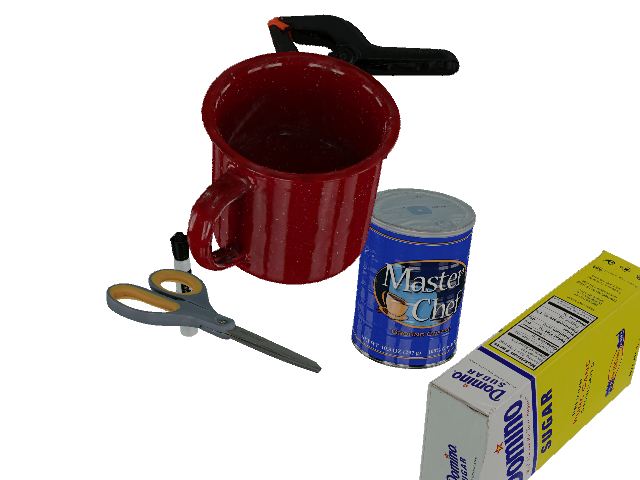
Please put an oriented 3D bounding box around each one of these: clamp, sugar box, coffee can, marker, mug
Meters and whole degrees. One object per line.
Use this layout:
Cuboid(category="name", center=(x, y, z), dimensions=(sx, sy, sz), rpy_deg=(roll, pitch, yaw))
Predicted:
Cuboid(category="clamp", center=(0.032, -0.155, 0.933), dimensions=(0.120, 0.172, 0.039), rpy_deg=(-40, -23, -20))
Cuboid(category="sugar box", center=(0.130, 0.085, 0.630), dimensions=(0.048, 0.093, 0.175), rpy_deg=(27, 43, 32))
Cuboid(category="coffee can", center=(0.085, 0.034, 1.001), dimensions=(0.103, 0.140, 0.103), rpy_deg=(4, 24, -2))
Cuboid(category="marker", center=(-0.144, 0.046, 1.125), dimensions=(0.020, 0.121, 0.020), rpy_deg=(-2, 28, 1))
Cuboid(category="mug", center=(-0.020, -0.026, 0.519), dimensions=(0.093, 0.081, 0.117), rpy_deg=(32, 51, 21))

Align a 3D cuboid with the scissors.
Cuboid(category="scissors", center=(-0.083, 0.063, 0.910), dimensions=(0.202, 0.016, 0.096), rpy_deg=(14, 26, 12))
